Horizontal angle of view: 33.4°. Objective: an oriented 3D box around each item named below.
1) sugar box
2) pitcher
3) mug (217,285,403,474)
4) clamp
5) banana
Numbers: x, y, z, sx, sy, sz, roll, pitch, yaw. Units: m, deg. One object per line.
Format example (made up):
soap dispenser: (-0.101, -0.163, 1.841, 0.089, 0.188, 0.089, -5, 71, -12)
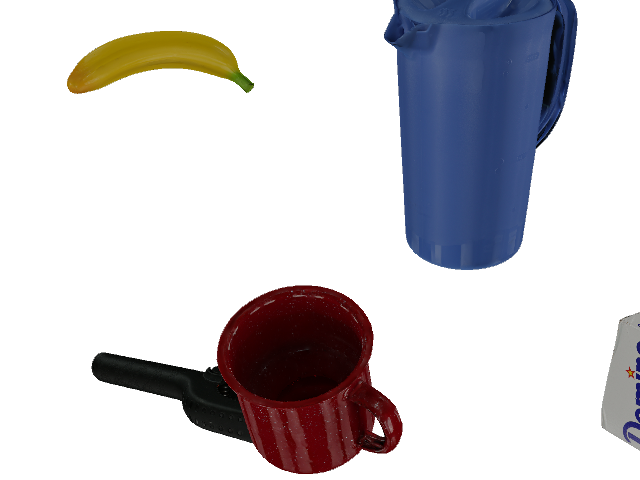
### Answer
sugar box: (0.274, 0.123, 0.718, 0.048, 0.093, 0.176, -15, 29, -37)
pitcher: (0.139, -0.103, 0.935, 0.149, 0.243, 0.145, 6, 32, 13)
mug: (0.000, 0.092, 0.647, 0.117, 0.081, 0.093, 22, 53, 29)
clamp: (-0.079, 0.126, 0.927, 0.164, 0.036, 0.210, -8, 18, -39)
banana: (-0.162, -0.179, 1.061, 0.197, 0.070, 0.037, -7, -39, -30)
